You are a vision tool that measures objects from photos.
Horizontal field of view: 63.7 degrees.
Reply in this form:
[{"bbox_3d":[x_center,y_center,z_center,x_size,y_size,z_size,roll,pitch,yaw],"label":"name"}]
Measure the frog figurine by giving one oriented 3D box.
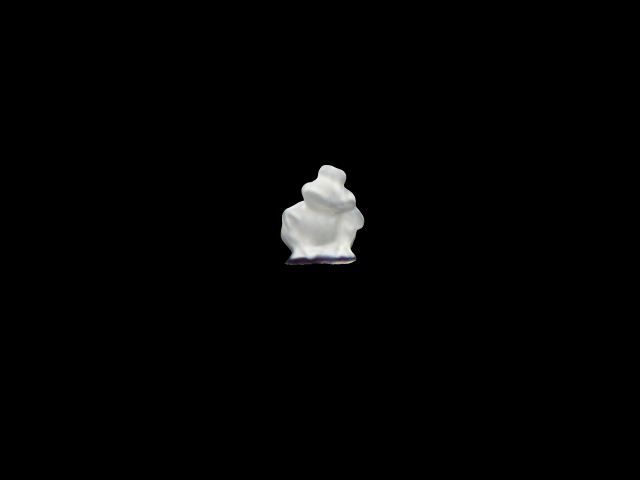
[{"bbox_3d":[0.003,-0.043,0.850,0.137,0.159,0.123,1,4,20],"label":"frog figurine"}]
